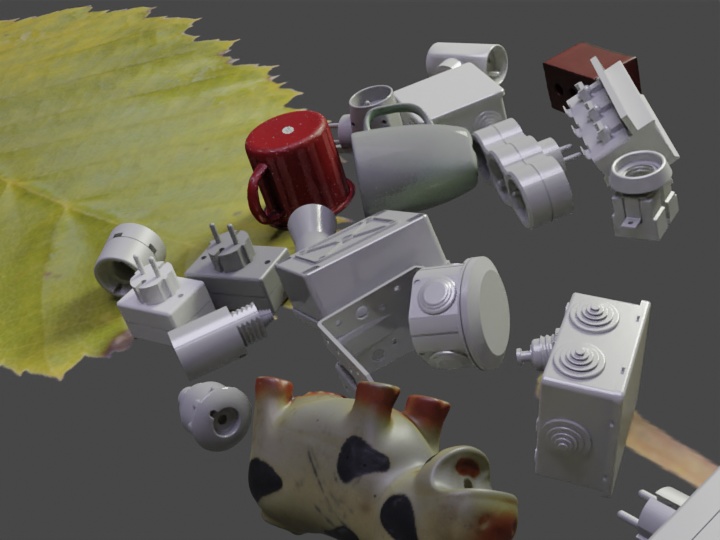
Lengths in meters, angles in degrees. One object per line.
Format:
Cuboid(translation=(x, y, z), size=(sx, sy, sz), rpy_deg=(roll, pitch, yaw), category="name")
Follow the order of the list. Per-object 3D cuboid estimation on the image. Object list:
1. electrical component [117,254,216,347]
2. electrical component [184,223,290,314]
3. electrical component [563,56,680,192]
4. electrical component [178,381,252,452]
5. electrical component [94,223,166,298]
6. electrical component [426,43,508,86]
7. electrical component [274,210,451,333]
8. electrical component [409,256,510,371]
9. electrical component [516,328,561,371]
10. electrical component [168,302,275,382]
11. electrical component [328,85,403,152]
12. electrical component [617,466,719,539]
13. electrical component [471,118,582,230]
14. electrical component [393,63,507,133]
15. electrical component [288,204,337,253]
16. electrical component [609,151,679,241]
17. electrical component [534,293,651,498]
Cuboid(translation=(-0.169, 0.019, 0.904), size=(0.066, 0.076, 0.047), rpy_deg=(9, 41, 36), category="electrical component")
Cuboid(translation=(-0.106, -0.008, 0.914), size=(0.083, 0.075, 0.047), rpy_deg=(4, 39, 31), category="electrical component")
Cuboid(translation=(0.223, -0.123, 0.931), size=(0.063, 0.078, 0.121), rpy_deg=(-33, 28, 19), category="electrical component")
Cuboid(translation=(-0.112, 0.102, 0.784), size=(0.048, 0.048, 0.062), rpy_deg=(-35, 29, -24), category="electrical component")
Cuboid(translation=(-0.212, -0.007, 0.987), size=(0.055, 0.055, 0.047), rpy_deg=(-5, 39, 20), category="electrical component")
Cuboid(translation=(0.104, -0.209, 1.139), size=(0.077, 0.043, 0.079), rpy_deg=(12, 43, 38), category="electrical component")
Cuboid(translation=(0.000, 0.000, 0.838), size=(0.109, 0.056, 0.109), rpy_deg=(-27, 12, -13), category="electrical component")
Cuboid(translation=(0.072, 0.032, 0.763), size=(0.051, 0.080, 0.080), rpy_deg=(-7, 34, 27), category="electrical component")
Cuboid(translation=(0.146, 0.055, 0.728), size=(0.078, 0.040, 0.040), rpy_deg=(-8, 34, 17), category="electrical component")
Cuboid(translation=(-0.107, 0.052, 0.855), size=(0.081, 0.043, 0.043), rpy_deg=(-24, 33, -9), category="electrical component")
Cuboid(translation=(0.005, -0.134, 1.045), size=(0.079, 0.077, 0.043), rpy_deg=(0, 37, 28), category="electrical component")
Cuboid(translation=(0.175, 0.141, 0.578), size=(0.083, 0.047, 0.076), rpy_deg=(-36, 36, -25), category="electrical component")
Cuboid(translation=(0.154, -0.091, 0.929), size=(0.074, 0.052, 0.138), rpy_deg=(-21, 33, -4), category="electrical component")
Cuboid(translation=(0.090, -0.155, 1.060), size=(0.100, 0.048, 0.099), rpy_deg=(-22, 33, -6), category="electrical component")
Cuboid(translation=(-0.039, -0.022, 0.935), size=(0.044, 0.044, 0.065), rpy_deg=(-16, 37, 5), category="electrical component")
Cuboid(translation=(0.222, -0.060, 0.846), size=(0.048, 0.055, 0.066), rpy_deg=(9, 41, 36), category="electrical component")
Cuboid(translation=(0.140, 0.073, 0.651), size=(0.048, 0.099, 0.099), rpy_deg=(11, 41, 19), category="electrical component")
